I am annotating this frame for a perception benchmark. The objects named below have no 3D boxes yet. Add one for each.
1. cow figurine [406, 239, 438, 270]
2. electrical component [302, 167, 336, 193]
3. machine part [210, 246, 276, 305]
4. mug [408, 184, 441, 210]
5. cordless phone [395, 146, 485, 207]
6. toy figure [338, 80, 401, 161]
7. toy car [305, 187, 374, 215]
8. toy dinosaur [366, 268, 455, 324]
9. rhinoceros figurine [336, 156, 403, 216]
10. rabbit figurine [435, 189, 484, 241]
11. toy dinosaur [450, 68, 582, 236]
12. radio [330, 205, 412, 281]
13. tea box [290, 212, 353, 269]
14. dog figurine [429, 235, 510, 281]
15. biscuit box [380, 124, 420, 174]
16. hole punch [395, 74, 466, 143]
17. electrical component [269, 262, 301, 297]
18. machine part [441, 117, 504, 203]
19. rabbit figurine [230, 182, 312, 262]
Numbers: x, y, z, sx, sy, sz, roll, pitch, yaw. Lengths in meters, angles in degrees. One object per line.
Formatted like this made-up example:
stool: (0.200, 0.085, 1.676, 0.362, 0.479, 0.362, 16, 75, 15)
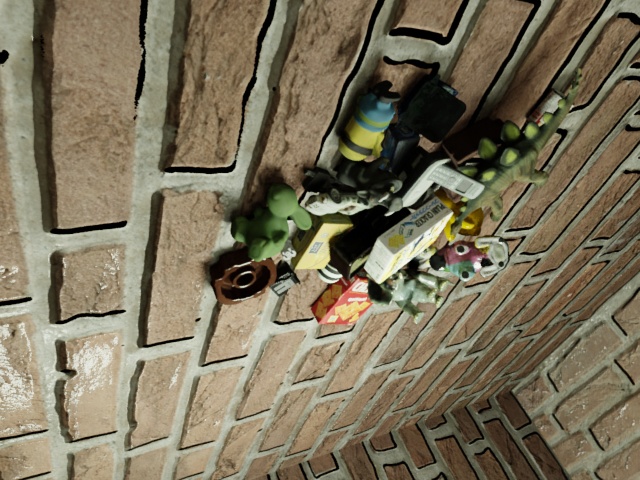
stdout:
cow figurine: (0.304, 0.031, 1.631, 0.098, 0.068, 0.167, -19, 145, -7)
electrical component: (-0.010, -0.135, 1.232, 0.094, 0.021, 0.063, 13, 129, -45)
machine part: (-0.195, 0.088, 1.361, 0.179, 0.056, 0.179, -19, 144, -15)
mug: (0.268, -0.124, 1.401, 0.109, 0.081, 0.107, -43, 154, 15)
cordless phone: (0.271, -0.120, 1.231, 0.184, 0.089, 0.146, 22, 125, -22)
toy figure: (0.098, -0.244, 1.119, 0.089, 0.082, 0.180, 7, 143, -15)
toy car: (0.049, -0.088, 1.262, 0.074, 0.056, 0.201, -18, 172, 40)
toy dinosaur: (0.266, 0.134, 1.599, 0.404, 0.192, 0.131, -2, 122, -63)
rhinoceros figurine: (0.113, -0.128, 1.188, 0.112, 0.191, 0.073, -44, 144, -11)
rabbit figurine: (0.363, -0.072, 1.488, 0.173, 0.162, 0.122, 29, 130, -31)
toy dinosaur: (0.459, -0.187, 1.278, 0.198, 0.105, 0.471, 16, 121, -42)
radio: (0.132, -0.006, 1.383, 0.229, 0.073, 0.131, -41, 163, -12)
tea box: (-0.003, -0.004, 1.366, 0.098, 0.068, 0.169, 0, 138, -36)
dog figurine: (0.414, 0.047, 1.517, 0.192, 0.108, 0.219, -14, -179, -2)
biscuit box: (0.175, -0.180, 1.272, 0.063, 0.059, 0.202, -12, 143, -22)
hole punch: (0.239, -0.291, 1.168, 0.116, 0.092, 0.142, 29, 124, -17)
electrical component: (-0.121, 0.116, 1.457, 0.119, 0.048, 0.074, -29, 145, -2)
machine part: (0.400, -0.203, 1.380, 0.201, 0.087, 0.200, -30, 145, 4)
rabbit figurine: (-0.093, -0.048, 1.205, 0.159, 0.121, 0.170, 1, 128, -43)
